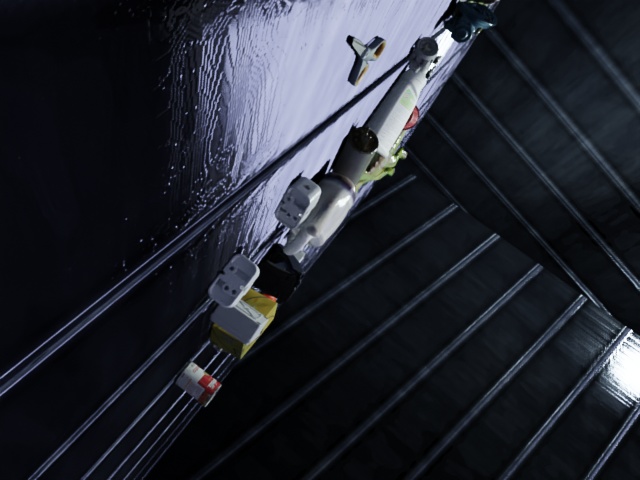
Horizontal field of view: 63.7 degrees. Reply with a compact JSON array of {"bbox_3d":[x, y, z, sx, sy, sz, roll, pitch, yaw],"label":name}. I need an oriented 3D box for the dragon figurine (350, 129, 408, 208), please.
[{"bbox_3d":[0.187,-0.264,1.799,0.247,0.123,0.401,-38,-16,-46],"label":"dragon figurine"}]

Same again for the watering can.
[{"bbox_3d":[0.004,-0.059,1.179,0.104,0.227,0.345,39,-14,-6],"label":"watering can"}]

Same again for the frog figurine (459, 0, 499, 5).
[{"bbox_3d":[0.308,-0.540,0.977,0.122,0.158,0.138,2,8,22],"label":"frog figurine"}]
